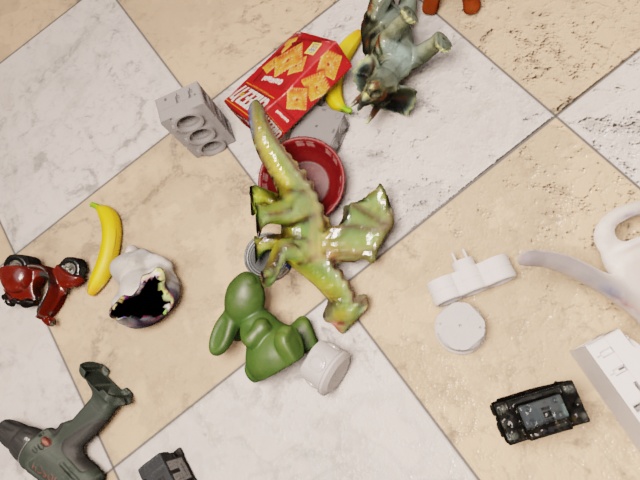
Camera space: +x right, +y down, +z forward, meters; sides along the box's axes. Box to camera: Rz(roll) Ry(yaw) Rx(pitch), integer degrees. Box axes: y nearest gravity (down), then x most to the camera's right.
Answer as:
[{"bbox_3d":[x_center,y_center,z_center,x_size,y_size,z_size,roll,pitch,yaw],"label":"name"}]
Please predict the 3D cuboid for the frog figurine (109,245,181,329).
[{"bbox_3d":[-0.336,0.085,0.966,0.137,0.121,0.161,-59,34,1],"label":"frog figurine"}]

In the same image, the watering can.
[{"bbox_3d":[0.459,0.059,0.730,0.349,0.102,0.228,-15,68,-17],"label":"watering can"}]

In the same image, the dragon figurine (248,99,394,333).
[{"bbox_3d":[0.003,-0.044,0.878,0.243,0.122,0.411,-3,87,-7],"label":"dragon figurine"}]
